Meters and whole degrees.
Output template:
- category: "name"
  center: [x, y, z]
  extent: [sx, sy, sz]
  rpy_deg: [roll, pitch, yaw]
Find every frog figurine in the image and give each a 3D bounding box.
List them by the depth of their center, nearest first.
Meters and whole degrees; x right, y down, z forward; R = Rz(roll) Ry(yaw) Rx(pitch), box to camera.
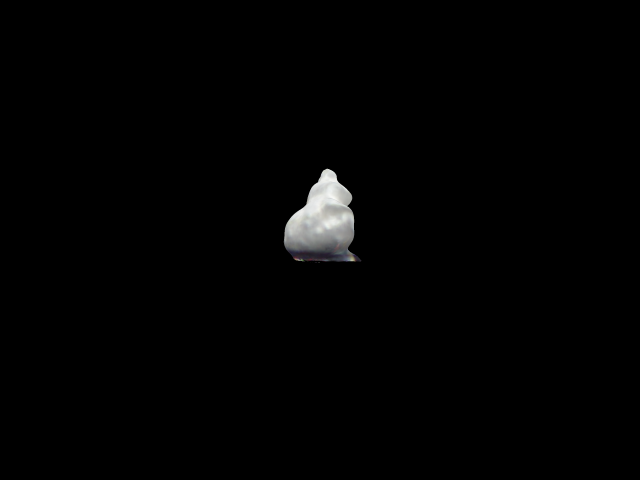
- category: "frog figurine"
  center: [0.003, -0.043, 0.850]
  extent: [0.123, 0.160, 0.137]
  rpy_deg: [3, -6, -26]
